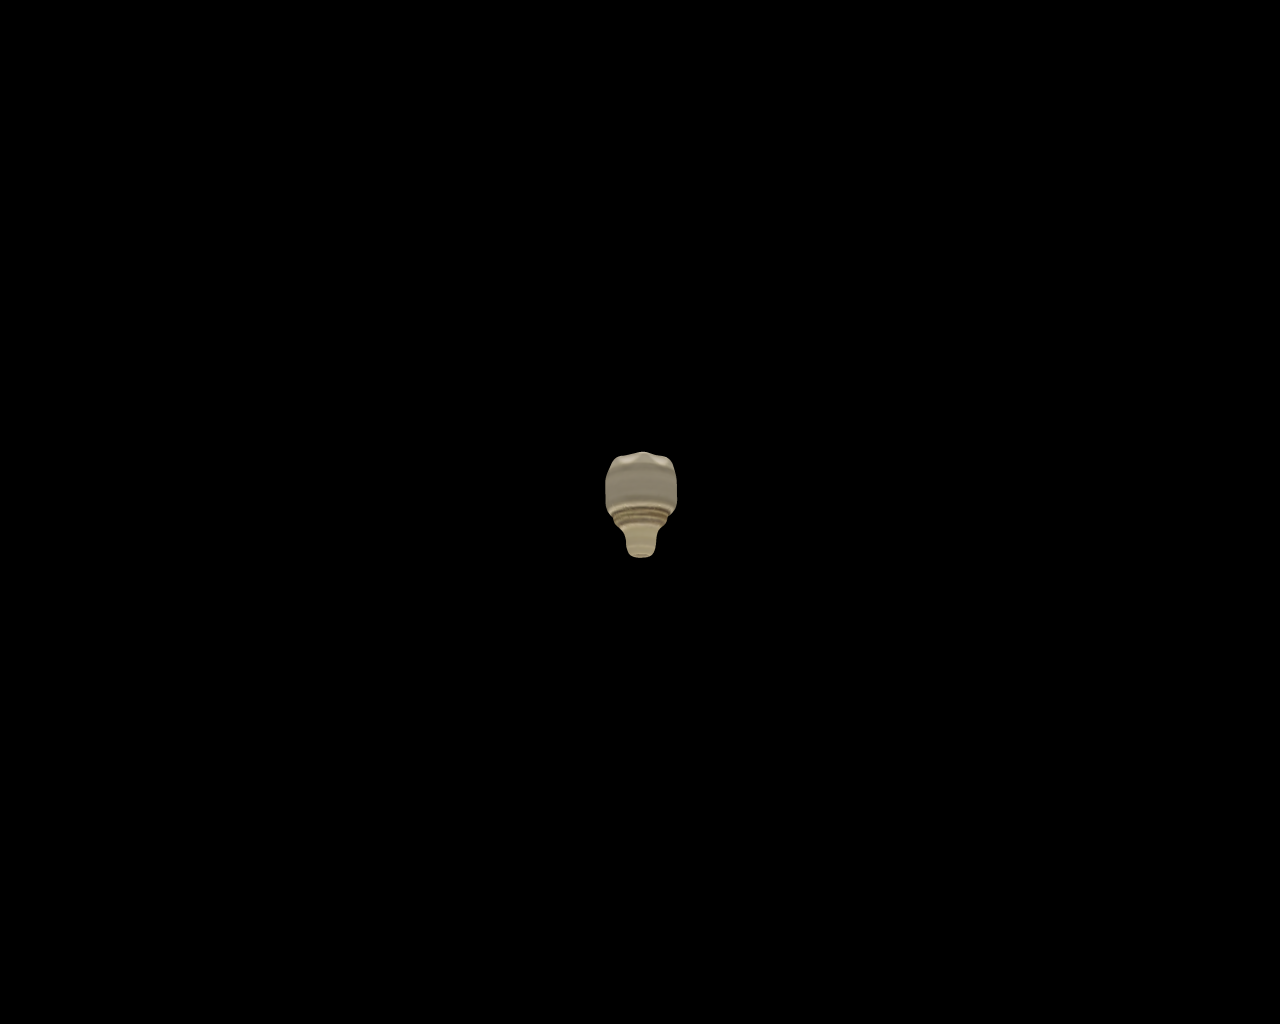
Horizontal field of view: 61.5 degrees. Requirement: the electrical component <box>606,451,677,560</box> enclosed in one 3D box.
[{"bbox_3d":[0.001,-0.003,0.650,0.043,0.062,0.043,0,-15,0],"label":"electrical component"}]
